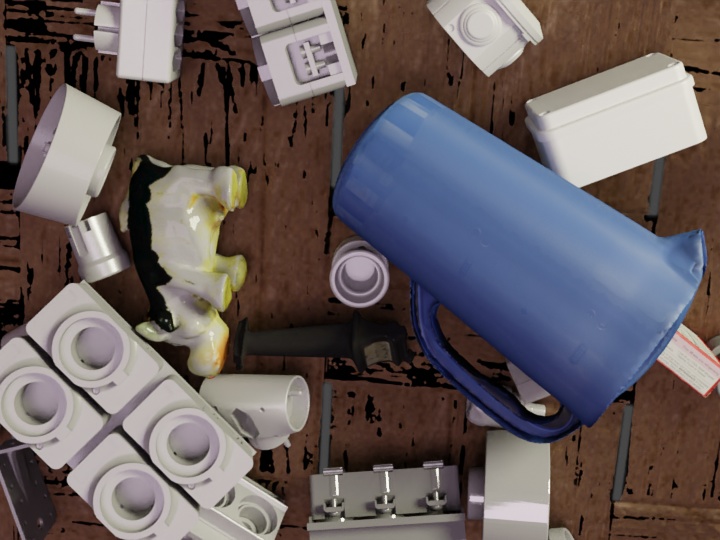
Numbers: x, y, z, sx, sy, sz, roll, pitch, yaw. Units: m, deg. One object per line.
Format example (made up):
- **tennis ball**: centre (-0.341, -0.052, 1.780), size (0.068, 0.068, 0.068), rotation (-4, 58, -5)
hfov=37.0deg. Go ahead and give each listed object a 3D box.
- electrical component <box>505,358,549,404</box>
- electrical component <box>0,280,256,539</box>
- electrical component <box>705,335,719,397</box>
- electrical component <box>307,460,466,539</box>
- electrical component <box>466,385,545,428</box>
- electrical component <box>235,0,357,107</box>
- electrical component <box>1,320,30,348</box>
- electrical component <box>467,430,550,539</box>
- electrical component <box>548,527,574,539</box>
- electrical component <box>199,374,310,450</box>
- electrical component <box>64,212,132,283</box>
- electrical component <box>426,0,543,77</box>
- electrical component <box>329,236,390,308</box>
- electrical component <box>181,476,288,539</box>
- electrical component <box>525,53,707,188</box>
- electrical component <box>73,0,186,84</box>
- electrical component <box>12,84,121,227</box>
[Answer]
- **electrical component**: centre (0.150, 0.049, 0.836), size (0.083, 0.047, 0.075), rotation (-23, 103, 9)
- **electrical component**: centre (-0.179, 0.110, 0.788), size (0.105, 0.060, 0.186), rotation (-45, 94, -5)
- **electrical component**: centre (0.292, 0.078, 0.838), size (0.045, 0.055, 0.045), rotation (0, 105, 1)
- **electrical component**: centre (0.021, 0.189, 0.864), size (0.121, 0.078, 0.063), rotation (-4, 76, 2)
- **electrical component**: centre (0.117, 0.110, 0.860), size (0.061, 0.035, 0.035), rotation (8, 105, -4)
- **electrical component**: centre (-0.054, -0.197, 0.752), size (0.062, 0.089, 0.150), rotation (-16, 104, 5)
- **electrical component**: centre (-0.245, 0.054, 0.847), size (0.078, 0.040, 0.040), rotation (-29, 103, 8)
- **electrical component**: centre (0.115, 0.176, 0.843), size (0.060, 0.108, 0.108), rotation (2, 105, 7)
- **electrical component**: centre (0.153, 0.243, 0.890), size (0.055, 0.048, 0.066), rotation (-26, 103, 15)
- **electrical component**: centre (-0.078, 0.116, 0.856), size (0.077, 0.043, 0.079), rotation (-1, 135, 22)
- **electrical component**: centre (-0.203, -0.017, 0.829), size (0.040, 0.040, 0.046), rotation (-20, 99, 6)
- **electrical component**: centre (0.088, -0.180, 0.761), size (0.051, 0.080, 0.080), rotation (-40, 101, 16)
- **electrical component**: centre (0.000, 0.000, 0.822), size (0.045, 0.055, 0.045), rotation (0, 105, 1)
- **electrical component**: centre (-0.130, 0.191, 0.869), size (0.121, 0.078, 0.063), rotation (34, 125, -8)
- **electrical component**: centre (0.182, -0.109, 0.779), size (0.113, 0.078, 0.057), rotation (-20, 107, 6)
- **electrical component**: centre (-0.170, -0.174, 0.781), size (0.077, 0.047, 0.065), rotation (7, 105, -1)
- **electrical component**: centre (-0.215, -0.083, 0.783), size (0.064, 0.099, 0.099), rotation (22, 104, -11)
